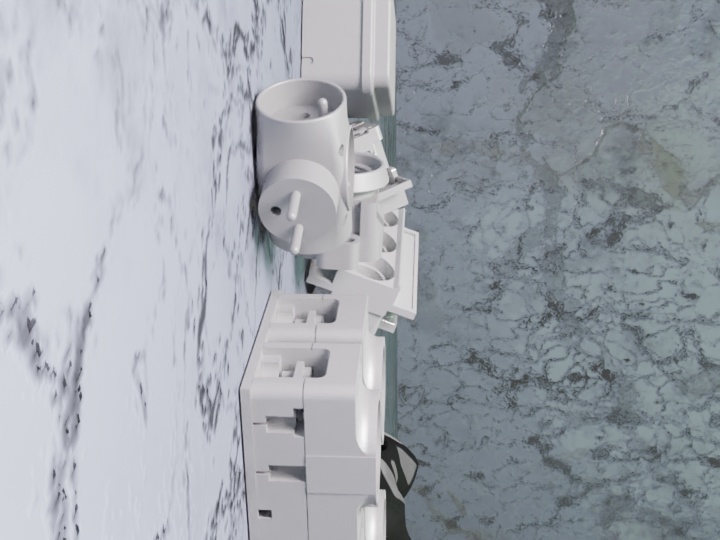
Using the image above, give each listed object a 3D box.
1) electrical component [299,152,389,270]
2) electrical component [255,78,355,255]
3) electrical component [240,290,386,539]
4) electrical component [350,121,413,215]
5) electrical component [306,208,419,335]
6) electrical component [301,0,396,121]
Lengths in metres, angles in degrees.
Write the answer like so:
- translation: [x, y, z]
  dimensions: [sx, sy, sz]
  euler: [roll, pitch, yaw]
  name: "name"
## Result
- translation: [-0.011, -0.041, 0.681]
  dimensions: [0.078, 0.058, 0.057]
  euler: [-81, 174, -67]
  name: "electrical component"
- translation: [-0.027, -0.040, 0.517]
  dimensions: [0.079, 0.044, 0.077]
  euler: [-84, 173, -52]
  name: "electrical component"
- translation: [-0.019, 0.117, 0.560]
  dimensions: [0.105, 0.060, 0.186]
  euler: [-81, 171, -66]
  name: "electrical component"
- translation: [-0.001, -0.071, 0.762]
  dimensions: [0.081, 0.042, 0.063]
  euler: [26, -43, 64]
  name: "electrical component"
- translation: [0.000, 0.000, 0.792]
  dimensions: [0.121, 0.079, 0.063]
  euler: [-83, -166, -61]
  name: "electrical component"
- translation: [-0.005, -0.150, 0.744]
  dimensions: [0.113, 0.057, 0.078]
  euler: [42, 49, -85]
  name: "electrical component"
